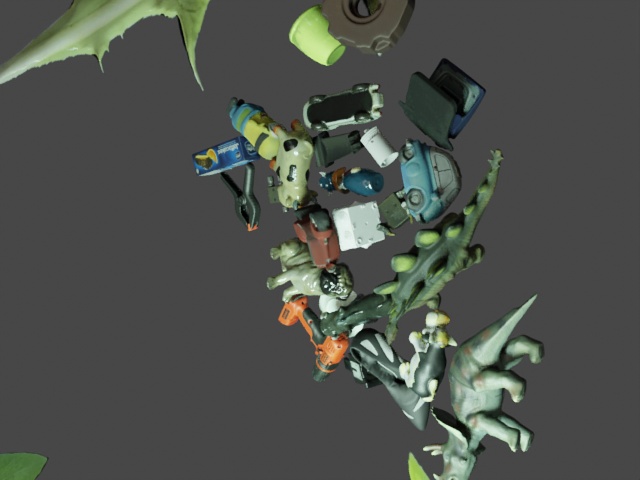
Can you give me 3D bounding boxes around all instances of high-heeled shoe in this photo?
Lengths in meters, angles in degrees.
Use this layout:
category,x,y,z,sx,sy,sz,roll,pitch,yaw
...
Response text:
category,x,y,z,sx,sy,sz,roll,pitch,yaw
high-heeled shoe,0.147,0.295,1.111,0.086,0.145,0.248,-26,82,42

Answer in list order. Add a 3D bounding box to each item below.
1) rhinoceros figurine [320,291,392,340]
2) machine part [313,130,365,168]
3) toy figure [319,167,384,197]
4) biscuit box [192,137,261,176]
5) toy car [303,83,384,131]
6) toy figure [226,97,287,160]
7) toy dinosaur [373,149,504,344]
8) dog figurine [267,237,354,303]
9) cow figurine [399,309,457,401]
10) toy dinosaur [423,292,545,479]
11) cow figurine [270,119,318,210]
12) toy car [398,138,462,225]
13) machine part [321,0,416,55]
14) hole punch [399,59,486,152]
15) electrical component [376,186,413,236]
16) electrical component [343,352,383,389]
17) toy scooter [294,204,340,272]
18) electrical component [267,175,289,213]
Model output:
category,x,y,z,sx,sy,sz,roll,pitch,yaw
rhinoceros figurine,0.085,0.159,1.152,0.190,0.112,0.073,-28,88,33
machine part,0.033,-0.200,1.153,0.139,0.039,0.084,-2,95,47
toy figure,0.063,-0.122,1.137,0.155,0.058,0.064,10,102,44
biscuit box,-0.241,-0.213,1.371,0.203,0.059,0.062,-10,95,41
toy car,0.047,-0.273,1.115,0.202,0.056,0.073,-2,93,39
toy figure,-0.147,-0.263,1.266,0.180,0.082,0.089,39,135,22
toy dinosaur,0.210,0.030,0.956,0.105,0.198,0.470,39,125,23
dog figurine,-0.005,0.057,1.214,0.191,0.121,0.172,-8,66,26
cow figurine,0.214,0.221,1.033,0.098,0.068,0.167,-110,31,-64
toy dinosaur,0.299,0.270,1.002,0.192,0.131,0.404,12,102,38
cow figurine,-0.054,-0.154,1.205,0.127,0.085,0.194,50,144,34
toy car,0.210,-0.113,0.995,0.103,0.109,0.161,-10,83,21
machine part,0.088,-0.439,1.002,0.180,0.056,0.179,2,97,21
hole punch,0.220,-0.247,0.965,0.142,0.092,0.115,45,156,20
electrical component,0.155,-0.055,1.083,0.102,0.045,0.078,-36,79,40
electrical component,0.096,0.285,1.211,0.119,0.048,0.074,159,97,-74
toy scooter,-0.002,-0.003,1.134,0.184,0.075,0.135,-149,42,-75
electrical component,-0.100,-0.111,1.301,0.063,0.021,0.094,-5,99,41
